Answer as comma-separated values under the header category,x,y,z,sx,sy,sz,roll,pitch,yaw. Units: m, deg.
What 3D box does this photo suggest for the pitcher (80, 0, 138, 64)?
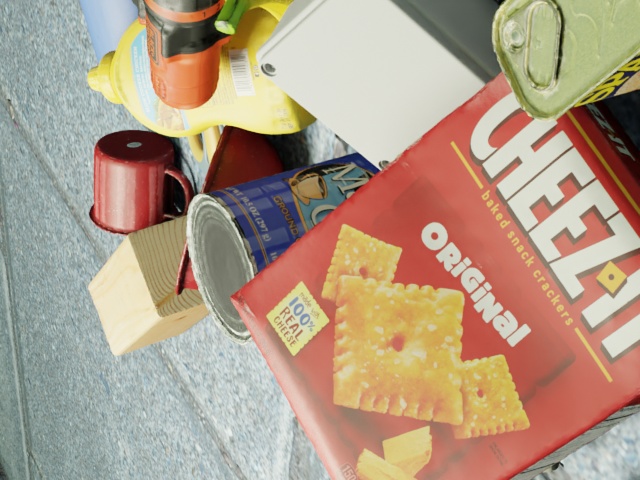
category,x,y,z,sx,sy,sz,roll,pitch,yaw
pitcher,-0.141,-0.236,0.857,0.149,0.145,0.243,-62,-35,-62

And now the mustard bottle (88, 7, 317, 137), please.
category,x,y,z,sx,sy,sz,roll,pitch,yaw
mustard bottle,-0.094,-0.125,0.788,0.192,0.058,0.096,1,111,30

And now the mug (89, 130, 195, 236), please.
category,x,y,z,sx,sy,sz,roll,pitch,yaw
mug,-0.180,-0.058,1.091,0.117,0.093,0.081,20,123,22

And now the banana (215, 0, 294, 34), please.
category,x,y,z,sx,sy,sz,roll,pitch,yaw
banana,-0.019,-0.141,0.674,0.037,0.197,0.069,15,91,23

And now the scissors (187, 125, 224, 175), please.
category,x,y,z,sx,sy,sz,roll,pitch,yaw
scissors,-0.099,-0.043,1.012,0.096,0.016,0.202,41,140,48

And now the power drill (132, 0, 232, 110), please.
category,x,y,z,sx,sy,sz,roll,pitch,yaw
power drill,-0.117,-0.200,0.684,0.188,0.057,0.184,59,158,24

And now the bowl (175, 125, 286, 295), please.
category,x,y,z,sx,sy,sz,roll,pitch,yaw
bowl,-0.067,-0.024,0.867,0.162,0.055,0.162,-164,93,-88

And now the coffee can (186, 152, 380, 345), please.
category,x,y,z,sx,sy,sz,roll,pitch,yaw
coffee can,-0.005,0.001,0.717,0.103,0.140,0.103,40,139,47

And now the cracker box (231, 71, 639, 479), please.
category,x,y,z,sx,sy,sz,roll,pitch,yaw
cracker box,0.078,0.036,0.535,0.214,0.072,0.164,-40,68,24

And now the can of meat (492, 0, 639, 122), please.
category,x,y,z,sx,sy,sz,roll,pitch,yaw
can of meat,0.136,-0.100,0.450,0.057,0.083,0.102,67,153,11

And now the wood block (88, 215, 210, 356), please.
category,x,y,z,sx,sy,sz,roll,pitch,yaw
wood block,-0.168,0.050,1.114,0.206,0.090,0.090,-35,75,62
